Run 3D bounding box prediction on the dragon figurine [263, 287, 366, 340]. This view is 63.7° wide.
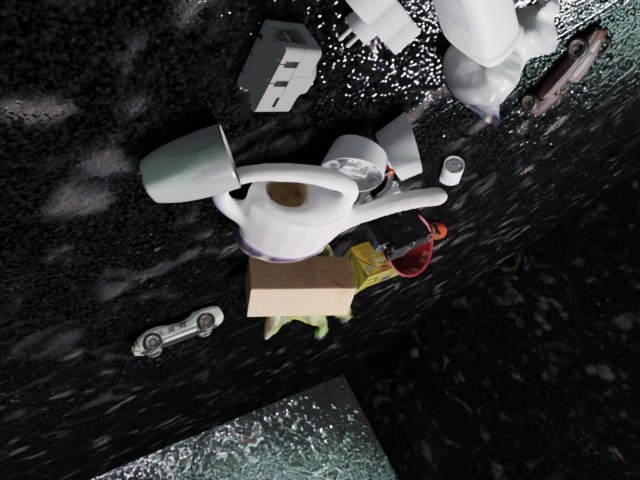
[{"bbox_3d":[0.018,0.144,1.388,0.414,0.124,0.237,-33,153,-17],"label":"dragon figurine"}]

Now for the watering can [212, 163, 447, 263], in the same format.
[{"bbox_3d":[0.002,-0.041,0.806,0.347,0.106,0.220,6,153,-15],"label":"watering can"}]

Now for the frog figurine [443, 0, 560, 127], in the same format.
[{"bbox_3d":[0.243,-0.255,0.690,0.156,0.122,0.140,-61,-176,49],"label":"frog figurine"}]
